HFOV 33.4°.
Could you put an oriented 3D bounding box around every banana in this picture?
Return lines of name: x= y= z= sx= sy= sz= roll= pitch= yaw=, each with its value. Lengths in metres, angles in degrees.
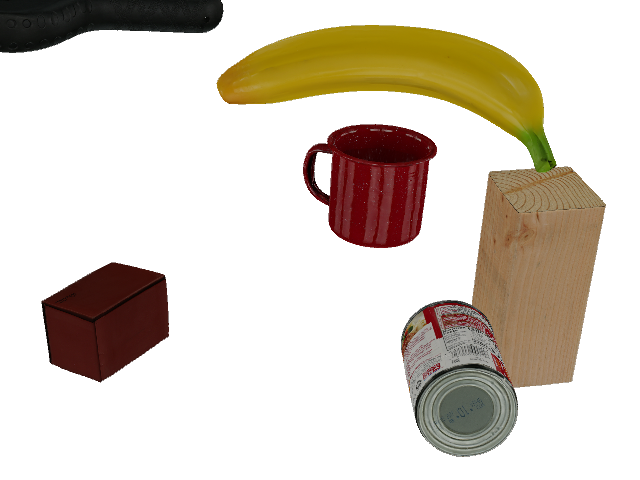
banana: x=0.042 y=-0.092 z=0.604 sx=0.198 sy=0.069 sz=0.037 roll=13 pitch=-33 yaw=14

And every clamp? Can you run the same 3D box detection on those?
clamp: x=-0.157 y=-0.147 z=0.637 sx=0.171 sy=0.039 sz=0.120 roll=-11 pitch=31 yaw=-29

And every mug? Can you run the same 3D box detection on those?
mug: x=0.038 y=-0.048 z=0.919 sx=0.117 sy=0.081 sz=0.093 roll=14 pitch=28 yaw=19

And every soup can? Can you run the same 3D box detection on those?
soup can: x=0.093 y=0.091 z=0.723 sx=0.068 sy=0.068 sz=0.102 roll=0 pitch=21 yaw=-1

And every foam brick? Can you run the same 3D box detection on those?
foam brick: x=-0.154 y=0.057 z=0.774 sx=0.053 sy=0.051 sz=0.078 roll=13 pitch=29 yaw=30

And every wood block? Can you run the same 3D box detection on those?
wood block: x=0.212 y=0.039 z=1.077 sx=0.090 sy=0.206 sz=0.090 roll=-4 pitch=30 yaw=-11
